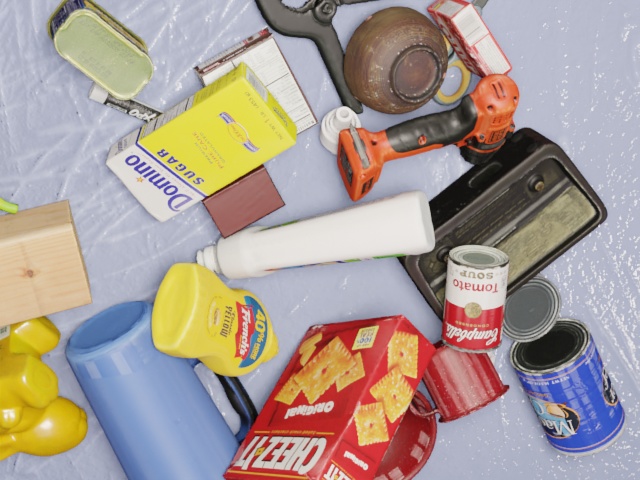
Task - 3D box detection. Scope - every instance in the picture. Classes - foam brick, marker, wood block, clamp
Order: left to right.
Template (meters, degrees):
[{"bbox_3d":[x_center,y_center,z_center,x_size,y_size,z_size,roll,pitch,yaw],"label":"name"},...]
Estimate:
[{"bbox_3d":[-0.344,0.036,1.080,0.206,0.090,0.091,-14,113,-10],"label":"wood block"},{"bbox_3d":[-0.179,-0.131,1.101,0.121,0.020,0.020,22,103,-22],"label":"marker"},{"bbox_3d":[-0.086,-0.047,1.142,0.078,0.053,0.051,-29,116,-3],"label":"foam brick"},{"bbox_3d":[0.003,-0.231,1.104,0.209,0.036,0.165,18,104,-25],"label":"clamp"}]

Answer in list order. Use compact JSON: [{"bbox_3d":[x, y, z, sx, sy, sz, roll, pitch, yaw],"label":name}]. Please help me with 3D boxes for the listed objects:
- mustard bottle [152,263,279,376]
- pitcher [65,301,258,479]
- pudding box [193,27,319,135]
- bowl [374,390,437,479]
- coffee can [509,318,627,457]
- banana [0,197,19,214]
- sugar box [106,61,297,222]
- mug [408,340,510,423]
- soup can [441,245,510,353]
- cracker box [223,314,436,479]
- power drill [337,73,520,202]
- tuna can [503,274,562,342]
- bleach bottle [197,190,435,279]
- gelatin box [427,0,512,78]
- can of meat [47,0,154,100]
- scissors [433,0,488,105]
[{"bbox_3d":[-0.102,0.097,1.163,0.191,0.058,0.096,34,61,-54],"label":"mustard bottle"},{"bbox_3d":[-0.171,0.186,1.176,0.145,0.149,0.243,-19,113,12],"label":"pitcher"},{"bbox_3d":[-0.066,-0.150,1.116,0.090,0.039,0.113,-29,118,-2],"label":"pudding box"},{"bbox_3d":[0.057,0.230,1.288,0.162,0.055,0.162,-5,112,-14],"label":"bowl"},{"bbox_3d":[0.306,0.181,1.315,0.103,0.103,0.140,-30,115,-3],"label":"coffee can"},{"bbox_3d":[-0.350,-0.114,1.051,0.069,0.037,0.198,-16,116,-26],"label":"banana"},{"bbox_3d":[-0.121,-0.096,1.086,0.176,0.048,0.093,-31,118,18],"label":"sugar box"},{"bbox_3d":[0.150,0.161,1.239,0.117,0.093,0.081,-27,88,-5],"label":"mug"},{"bbox_3d":[0.170,0.064,1.171,0.068,0.068,0.102,-3,111,-15],"label":"soup can"},{"bbox_3d":[0.009,0.185,1.148,0.072,0.164,0.213,46,57,-24],"label":"cracker box"},{"bbox_3d":[0.113,-0.102,1.127,0.187,0.184,0.057,-21,74,-5],"label":"power drill"},{"bbox_3d":[0.247,0.079,1.296,0.086,0.034,0.086,-5,112,-14],"label":"tuna can"},{"bbox_3d":[-0.008,0.001,1.149,0.251,0.102,0.068,-11,90,12],"label":"bleach bottle"},{"bbox_3d":[0.156,-0.210,1.117,0.030,0.073,0.089,-38,115,1],"label":"gelatin box"},{"bbox_3d":[-0.212,-0.187,1.034,0.102,0.084,0.057,37,97,-25],"label":"can of meat"},{"bbox_3d":[0.171,-0.228,1.166,0.202,0.016,0.096,-40,117,2],"label":"scissors"}]
